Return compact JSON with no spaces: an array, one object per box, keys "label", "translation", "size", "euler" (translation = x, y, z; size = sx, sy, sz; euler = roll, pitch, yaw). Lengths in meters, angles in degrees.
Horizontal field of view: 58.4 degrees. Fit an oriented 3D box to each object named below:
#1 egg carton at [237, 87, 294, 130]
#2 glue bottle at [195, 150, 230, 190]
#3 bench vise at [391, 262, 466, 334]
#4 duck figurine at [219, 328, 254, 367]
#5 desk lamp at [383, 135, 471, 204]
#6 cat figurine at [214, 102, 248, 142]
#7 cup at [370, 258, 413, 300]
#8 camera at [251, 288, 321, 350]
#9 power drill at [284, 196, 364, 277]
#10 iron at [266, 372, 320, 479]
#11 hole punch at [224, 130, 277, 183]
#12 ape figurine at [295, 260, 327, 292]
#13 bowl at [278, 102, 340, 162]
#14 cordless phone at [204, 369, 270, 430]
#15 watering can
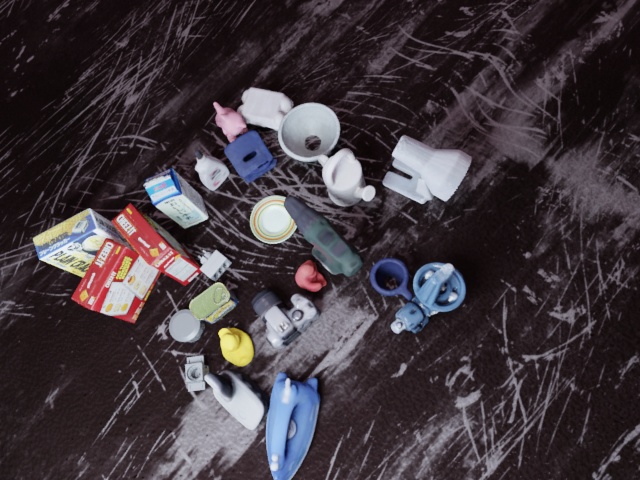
[{"label":"egg carton","translation":[-0.151,-0.359,1.575],"size":[0.150,0.069,0.107],"euler":[13,76,13]},{"label":"glue bottle","translation":[-0.292,-0.192,1.493],"size":[0.037,0.173,0.078],"euler":[34,82,17]},{"label":"bench vise","translation":[0.252,0.133,1.283],"size":[0.121,0.220,0.207],"euler":[27,80,16]},{"label":"duck figurine","translation":[-0.210,0.257,1.391],"size":[0.077,0.086,0.104],"euler":[-36,71,-3]},{"label":"desk lamp","translation":[0.251,-0.166,1.376],"size":[0.203,0.214,0.118],"euler":[26,79,16]},{"label":"cat figurine","translation":[-0.246,-0.325,1.555],"size":[0.067,0.118,0.127],"euler":[-38,71,-3]},{"label":"cup","translation":[0.178,0.105,1.369],"size":[0.092,0.095,0.117],"euler":[-43,72,-5]},{"label":"camera","translation":[-0.094,0.172,1.390],"size":[0.143,0.101,0.136],"euler":[-41,72,-4]},{"label":"power drill","translation":[0.013,0.005,1.366],"size":[0.229,0.208,0.076],"euler":[43,84,18]},{"label":"iron","translation":[-0.078,0.432,1.288],"size":[0.118,0.141,0.258],"euler":[6,75,11]},{"label":"hole punch","translation":[-0.184,-0.224,1.528],"size":[0.108,0.091,0.101],"euler":[-34,71,-2]},{"label":"ape figurine","translation":[-0.027,0.085,1.410],"size":[0.076,0.092,0.078],"euler":[-1,73,9]},{"label":"bowl","translation":[-0.024,-0.276,1.527],"size":[0.167,0.075,0.167],"euler":[-3,73,9]},{"label":"cordless phone","translation":[-0.196,0.360,1.305],"size":[0.147,0.185,0.094],"euler":[35,82,17]},{"label":"watering can","translation":[0.063,-0.159,1.415],"size":[0.172,0.194,0.101],"euler":[18,77,14]}]
